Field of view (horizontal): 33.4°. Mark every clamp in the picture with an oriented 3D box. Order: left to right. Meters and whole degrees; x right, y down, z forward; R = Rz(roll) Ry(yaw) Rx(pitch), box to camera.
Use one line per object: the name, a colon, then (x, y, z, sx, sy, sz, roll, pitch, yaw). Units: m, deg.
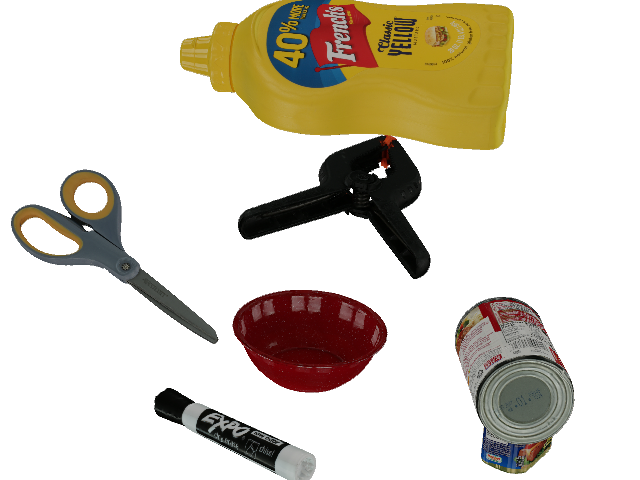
clamp: (0.044, -0.036, 0.948, 0.165, 0.036, 0.209, 18, 34, 18)

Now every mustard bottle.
mustard bottle: (0.013, -0.101, 0.619, 0.192, 0.096, 0.058, 5, -39, 8)

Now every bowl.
bowl: (-0.012, 0.112, 1.122, 0.162, 0.055, 0.162, 3, 25, -2)

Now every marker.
marker: (-0.054, 0.113, 0.627, 0.121, 0.020, 0.020, 17, 10, 37)

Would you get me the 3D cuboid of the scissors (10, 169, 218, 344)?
scissors: (-0.149, 0.005, 0.841, 0.202, 0.096, 0.016, 21, -26, 15)

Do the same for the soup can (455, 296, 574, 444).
soup can: (0.136, 0.090, 0.755, 0.068, 0.068, 0.102, 0, 20, -1)

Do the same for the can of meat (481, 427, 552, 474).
can of meat: (0.210, 0.187, 1.122, 0.058, 0.084, 0.101, 13, 17, 32)
